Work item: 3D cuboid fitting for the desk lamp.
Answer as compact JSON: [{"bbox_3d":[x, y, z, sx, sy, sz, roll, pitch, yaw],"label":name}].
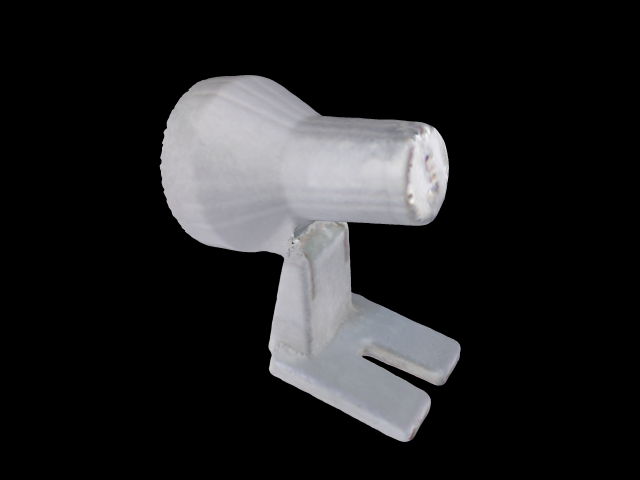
[{"bbox_3d":[0.004,0.001,0.400,0.202,0.214,0.118,22,45,24],"label":"desk lamp"}]
